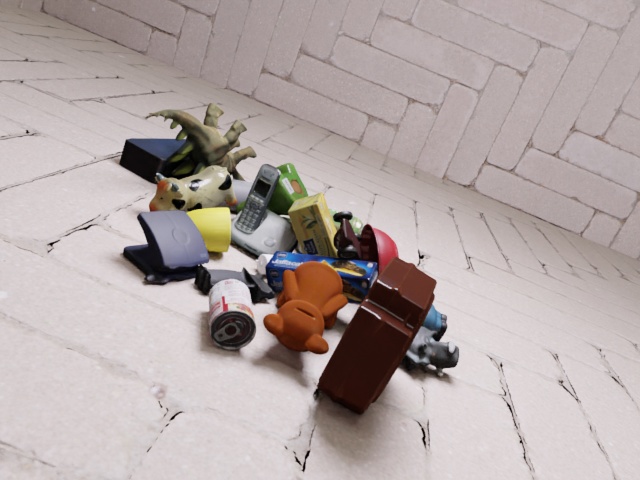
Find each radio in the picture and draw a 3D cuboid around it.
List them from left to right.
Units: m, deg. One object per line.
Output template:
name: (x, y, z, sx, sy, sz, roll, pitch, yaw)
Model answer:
radio: (-0.385, -0.206, 1.388, 0.131, 0.073, 0.229, 31, 23, 19)

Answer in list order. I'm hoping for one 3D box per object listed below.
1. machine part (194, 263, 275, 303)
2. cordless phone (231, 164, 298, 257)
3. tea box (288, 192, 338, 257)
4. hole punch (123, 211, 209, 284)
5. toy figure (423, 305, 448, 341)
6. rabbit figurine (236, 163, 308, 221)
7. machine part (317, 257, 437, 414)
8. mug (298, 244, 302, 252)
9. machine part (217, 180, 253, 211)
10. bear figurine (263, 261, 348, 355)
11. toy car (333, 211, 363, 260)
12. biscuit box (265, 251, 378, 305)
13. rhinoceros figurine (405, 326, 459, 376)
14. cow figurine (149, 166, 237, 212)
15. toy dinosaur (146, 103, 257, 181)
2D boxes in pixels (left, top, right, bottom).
machine part: (-0.150, 0.076, 0.950, 0.139, 0.039, 0.084, 11, 27, -33)
cordless phone: (-0.098, -0.055, 1.129, 0.147, 0.184, 0.088, 29, 16, 19)
tea box: (-0.002, -0.003, 1.120, 0.068, 0.169, 0.098, -18, 14, 12)
hole punch: (-0.260, 0.010, 0.934, 0.116, 0.092, 0.142, 36, 20, 24)
toy figure: (0.161, 0.137, 1.042, 0.180, 0.089, 0.082, 17, 15, -6)
rabbit figurine: (-0.110, -0.076, 1.243, 0.159, 0.170, 0.121, 54, 30, -15)
machine part: (0.088, 0.138, 0.791, 0.087, 0.201, 0.201, 29, 20, 11)
mug: (-0.007, -0.016, 1.253, 0.081, 0.109, 0.107, 29, 33, -7)
machine part: (-0.194, -0.108, 1.324, 0.243, 0.079, 0.079, 4, 26, -42)
bear figurine: (-0.026, 0.126, 0.878, 0.120, 0.131, 0.196, 21, 37, 0)
toy car: (0.056, 0.011, 1.068, 0.053, 0.089, 0.202, -7, -18, 11)
biscuit box: (0.002, 0.068, 0.993, 0.203, 0.059, 0.063, 6, 32, 17)
rhinoceros figurine: (0.155, 0.178, 0.954, 0.190, 0.073, 0.112, 19, 18, -9)
cow figurine: (-0.271, -0.099, 1.135, 0.086, 0.127, 0.195, 32, 49, 32)
toy dinosaur: (-0.270, -0.219, 1.298, 0.105, 0.198, 0.470, 30, -12, 21)
